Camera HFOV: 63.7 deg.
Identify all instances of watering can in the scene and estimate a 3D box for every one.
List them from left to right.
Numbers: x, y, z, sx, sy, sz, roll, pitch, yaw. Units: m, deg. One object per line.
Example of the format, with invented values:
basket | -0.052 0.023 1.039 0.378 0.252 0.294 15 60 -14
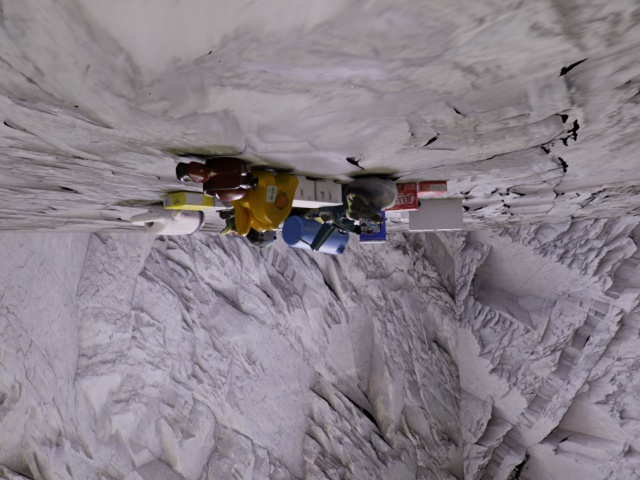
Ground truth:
watering can | -0.481 -0.071 1.712 0.346 0.104 0.224 -4 177 45

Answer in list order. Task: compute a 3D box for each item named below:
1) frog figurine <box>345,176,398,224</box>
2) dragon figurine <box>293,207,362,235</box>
frog figurine | 0.141 -0.120 1.294 0.136 0.122 0.162 -19 -160 50
dragon figurine | 0.005 -0.088 1.752 0.243 0.122 0.410 7 -178 40
